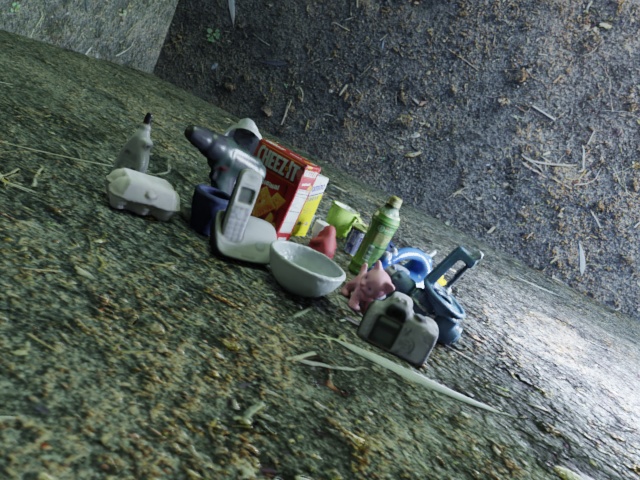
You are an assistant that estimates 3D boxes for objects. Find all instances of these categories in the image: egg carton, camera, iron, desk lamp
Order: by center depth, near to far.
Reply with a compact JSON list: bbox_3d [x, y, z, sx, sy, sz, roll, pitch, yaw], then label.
[{"bbox_3d":[0.159,0.156,1.122,0.143,0.101,0.137,26,14,4],"label":"camera"},{"bbox_3d":[-0.369,-0.095,1.195,0.151,0.069,0.107,16,17,-35],"label":"egg carton"},{"bbox_3d":[0.190,0.075,1.395,0.259,0.141,0.118,10,20,-47],"label":"iron"},{"bbox_3d":[-0.248,-0.254,1.697,0.118,0.213,0.203,21,14,-15],"label":"desk lamp"}]

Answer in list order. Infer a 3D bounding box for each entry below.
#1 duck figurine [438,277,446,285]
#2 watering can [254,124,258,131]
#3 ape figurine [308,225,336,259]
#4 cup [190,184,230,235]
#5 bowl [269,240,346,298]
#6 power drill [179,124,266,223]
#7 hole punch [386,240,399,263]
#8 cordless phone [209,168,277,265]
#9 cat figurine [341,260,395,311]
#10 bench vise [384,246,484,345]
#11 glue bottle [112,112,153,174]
[{"bbox_3d":[0.294,0.119,1.532,0.105,0.086,0.077,16,16,-33],"label":"duck figurine"},{"bbox_3d":[-0.255,-0.290,1.863,0.172,0.194,0.101,32,15,25],"label":"watering can"},{"bbox_3d":[0.013,0.005,1.448,0.078,0.092,0.076,20,15,-22],"label":"ape figurine"},{"bbox_3d":[-0.229,-0.055,1.240,0.118,0.095,0.091,25,14,-3],"label":"cup"},{"bbox_3d":[-0.036,0.069,1.159,0.167,0.075,0.167,24,14,-6],"label":"bowl"},{"bbox_3d":[-0.235,-0.136,1.288,0.230,0.208,0.075,10,20,-47],"label":"power drill"},{"bbox_3d":[0.193,0.031,1.672,0.101,0.091,0.109,28,14,12],"label":"hole punch"},{"bbox_3d":[-0.138,-0.046,1.175,0.148,0.185,0.093,14,17,-38],"label":"cordless phone"},{"bbox_3d":[0.107,0.093,1.229,0.067,0.118,0.127,20,15,-21],"label":"cat figurine"},{"bbox_3d":[0.245,0.096,1.244,0.207,0.220,0.121,24,14,-5],"label":"bench vise"},{"bbox_3d":[-0.421,-0.214,1.327,0.078,0.173,0.037,29,14,17],"label":"glue bottle"}]
